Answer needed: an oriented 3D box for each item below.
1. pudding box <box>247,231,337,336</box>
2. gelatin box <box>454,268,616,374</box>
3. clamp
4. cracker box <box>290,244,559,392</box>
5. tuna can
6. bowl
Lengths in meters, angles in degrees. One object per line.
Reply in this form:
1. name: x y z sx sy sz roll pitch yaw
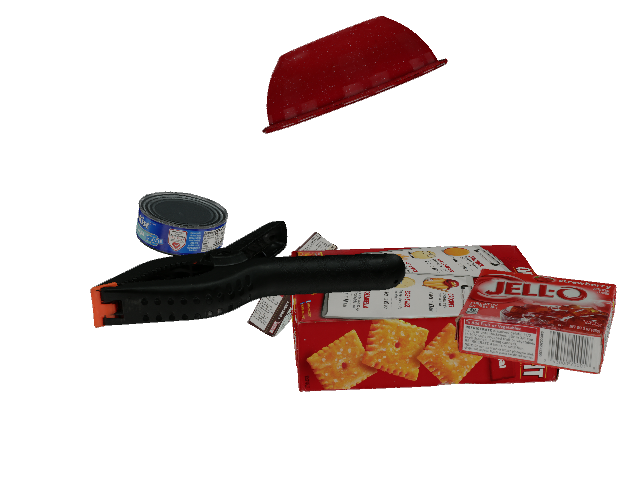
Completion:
1. pudding box: -0.031 0.051 1.248 0.039 0.090 0.113 32 31 6
2. gelatin box: 0.136 0.048 0.669 0.089 0.030 0.073 7 25 19
3. clamp: -0.057 0.026 0.749 0.209 0.036 0.165 -15 18 -39
4. cracker box: 0.082 0.064 0.924 0.213 0.072 0.164 -1 20 -3
5. tuna can: -0.134 -0.016 1.026 0.086 0.034 0.086 10 22 -4
6. bowl: 0.018 -0.141 0.871 0.162 0.055 0.162 -21 8 3
